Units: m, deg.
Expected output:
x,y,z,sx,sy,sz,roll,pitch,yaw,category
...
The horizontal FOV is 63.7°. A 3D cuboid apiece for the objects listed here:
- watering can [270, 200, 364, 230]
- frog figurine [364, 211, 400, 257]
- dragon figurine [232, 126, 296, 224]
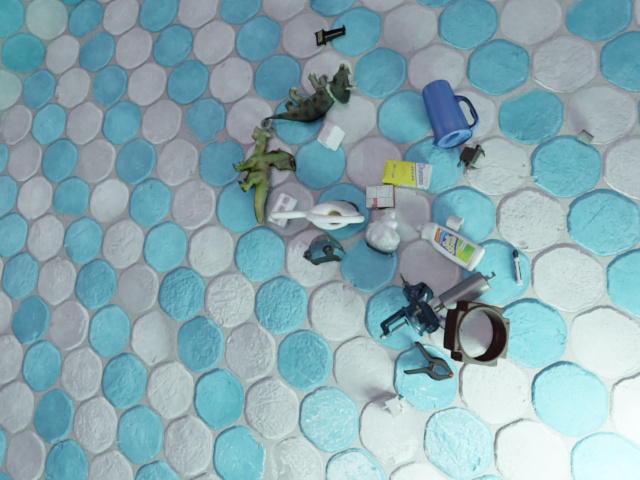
x,y,z,sx,sy,sz,roll,pitch,yaw,category
0.006,-0.098,1.942,0.348,0.226,0.103,5,100,19,watering can
0.239,-0.032,1.902,0.139,0.122,0.158,31,102,40,frog figurine
-0.215,-0.285,2.123,0.242,0.121,0.416,-25,72,4,dragon figurine
